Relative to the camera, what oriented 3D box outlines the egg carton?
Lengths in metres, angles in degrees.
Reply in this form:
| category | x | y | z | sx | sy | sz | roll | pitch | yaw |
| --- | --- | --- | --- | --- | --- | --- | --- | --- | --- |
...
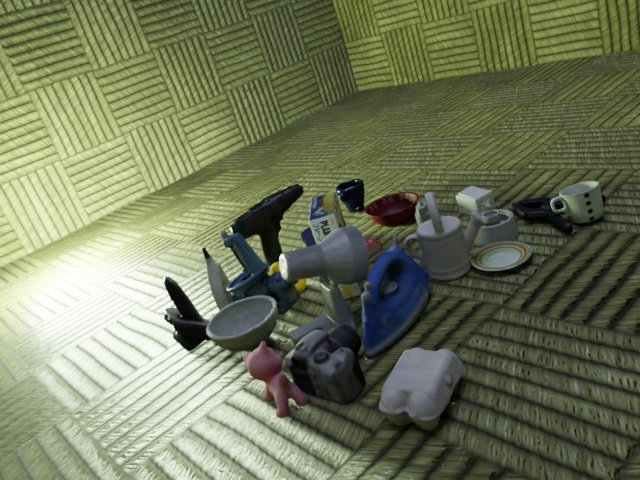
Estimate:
| category | x | y | z | sx | sy | sz | roll | pitch | yaw |
| --- | --- | --- | --- | --- | --- | --- | --- | --- | --- |
| egg carton | 0.165 | 0.235 | 0.921 | 0.107 | 0.069 | 0.150 | -4 | 26 | 34 |

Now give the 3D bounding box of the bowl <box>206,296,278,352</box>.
| category | x | y | z | sx | sy | sz | roll | pitch | yaw |
| --- | --- | --- | --- | --- | --- | --- | --- | --- | --- |
| bowl | -0.163 | 0.197 | 1.276 | 0.167 | 0.075 | 0.167 | -16 | 22 | 7 |

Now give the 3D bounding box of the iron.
| category | x | y | z | sx | sy | sz | roll | pitch | yaw |
| --- | --- | --- | --- | --- | --- | --- | --- | --- | --- |
| iron | 0.132 | 0.105 | 1.162 | 0.118 | 0.142 | 0.259 | -5 | 26 | 32 |

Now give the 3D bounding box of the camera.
| category | x | y | z | sx | sy | sz | roll | pitch | yaw |
| --- | --- | --- | --- | --- | --- | --- | --- | --- | --- |
| camera | 0.023 | 0.211 | 1.053 | 0.142 | 0.101 | 0.137 | 4 | 32 | 45 |

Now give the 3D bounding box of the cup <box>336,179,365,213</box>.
| category | x | y | z | sx | sy | sz | roll | pitch | yaw |
| --- | --- | --- | --- | --- | --- | --- | --- | --- | --- |
| cup | 0.100 | -0.129 | 1.812 | 0.091 | 0.095 | 0.118 | -6 | 25 | 31 |

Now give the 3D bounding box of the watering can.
| category | x | y | z | sx | sy | sz | roll | pitch | yaw |
| --- | --- | --- | --- | --- | --- | --- | --- | --- | --- |
| watering can | 0.273 | -0.018 | 1.267 | 0.173 | 0.194 | 0.100 | -22 | 22 | -7 |

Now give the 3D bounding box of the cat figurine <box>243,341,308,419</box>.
| category | x | y | z | sx | sy | sz | roll | pitch | yaw |
| --- | --- | --- | --- | --- | --- | --- | --- | --- | --- |
| cat figurine | -0.088 | 0.244 | 1.045 | 0.067 | 0.118 | 0.127 | -29 | 24 | -23 |

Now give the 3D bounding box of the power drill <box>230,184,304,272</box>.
| category | x | y | z | sx | sy | sz | roll | pitch | yaw |
| --- | --- | --- | --- | --- | --- | --- | --- | --- | --- |
| power drill | -0.123 | -0.024 | 1.590 | 0.230 | 0.209 | 0.075 | -24 | 22 | -12 |

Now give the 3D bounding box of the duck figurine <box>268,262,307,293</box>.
| category | x | y | z | sx | sy | sz | roll | pitch | yaw |
| --- | --- | --- | --- | --- | --- | --- | --- | --- | --- |
| duck figurine | -0.091 | 0.095 | 1.446 | 0.104 | 0.086 | 0.077 | -14 | 22 | 13 |

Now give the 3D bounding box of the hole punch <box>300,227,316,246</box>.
| category | x | y | z | sx | sy | sz | roll | pitch | yaw |
| --- | --- | --- | --- | --- | --- | --- | --- | --- | --- |
| hole punch | 0.014 | 0.006 | 1.565 | 0.109 | 0.091 | 0.100 | -26 | 23 | -16 |

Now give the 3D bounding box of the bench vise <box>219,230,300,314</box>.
| category | x | y | z | sx | sy | sz | roll | pitch | yaw |
| --- | --- | --- | --- | --- | --- | --- | --- | --- | --- |
| bench vise | -0.147 | 0.066 | 1.379 | 0.207 | 0.220 | 0.121 | -12 | 23 | 17 |

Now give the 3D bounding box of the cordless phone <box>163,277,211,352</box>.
| category | x | y | z | sx | sy | sz | roll | pitch | yaw |
| --- | --- | --- | --- | --- | --- | --- | --- | --- | --- |
| cordless phone | -0.330 | 0.156 | 1.363 | 0.094 | 0.185 | 0.147 | -32 | 25 | -29 |

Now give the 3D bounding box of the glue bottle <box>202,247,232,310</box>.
| category | x | y | z | sx | sy | sz | roll | pitch | yaw |
| --- | --- | --- | --- | --- | --- | --- | --- | --- | --- |
| glue bottle | -0.266 | 0.095 | 1.473 | 0.037 | 0.173 | 0.078 | -15 | 22 | 11 |

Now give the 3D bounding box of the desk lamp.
| category | x | y | z | sx | sy | sz | roll | pitch | yaw |
| --- | --- | --- | --- | --- | --- | --- | --- | --- | --- |
| desk lamp | 0.013 | 0.096 | 1.185 | 0.203 | 0.214 | 0.117 | -26 | 23 | -17 |
